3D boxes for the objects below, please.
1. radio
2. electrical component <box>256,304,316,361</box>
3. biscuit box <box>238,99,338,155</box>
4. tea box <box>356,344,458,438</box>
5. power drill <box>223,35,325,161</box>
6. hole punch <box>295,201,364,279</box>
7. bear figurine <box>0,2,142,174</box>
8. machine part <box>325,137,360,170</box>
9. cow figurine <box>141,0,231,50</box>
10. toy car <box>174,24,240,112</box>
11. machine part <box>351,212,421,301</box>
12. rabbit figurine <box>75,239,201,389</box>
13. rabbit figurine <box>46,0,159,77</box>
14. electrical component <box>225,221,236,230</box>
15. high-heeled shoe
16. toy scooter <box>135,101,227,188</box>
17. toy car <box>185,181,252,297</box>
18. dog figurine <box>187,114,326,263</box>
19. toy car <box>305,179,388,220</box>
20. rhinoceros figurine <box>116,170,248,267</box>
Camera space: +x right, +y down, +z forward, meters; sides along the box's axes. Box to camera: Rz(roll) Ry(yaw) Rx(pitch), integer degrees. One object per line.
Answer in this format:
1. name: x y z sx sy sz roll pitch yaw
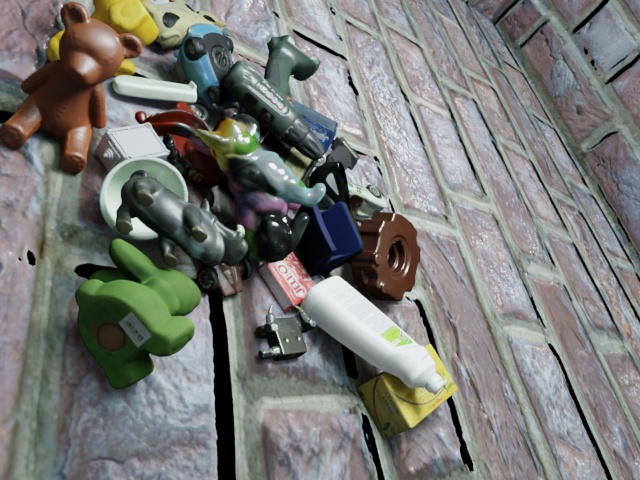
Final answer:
1. radio: -0.090 -0.142 1.020 0.131 0.073 0.230 40 37 -13
2. electrical component: -0.053 0.143 0.835 0.102 0.045 0.078 10 51 -40
3. biscuit box: -0.063 -0.252 1.115 0.203 0.059 0.063 26 32 -7
4. tea box: 0.153 0.256 0.925 0.169 0.068 0.098 -16 71 -49
5. power drill: -0.064 -0.281 1.035 0.232 0.086 0.207 33 56 -22
6. hole punch: -0.002 -0.003 0.952 0.092 0.116 0.142 -1 61 -53
7. bear figurine: -0.334 -0.206 0.733 0.120 0.196 0.132 28 43 -30
8. machine part: 0.046 -0.188 1.228 0.084 0.039 0.139 52 34 -10
9. cow figurine: -0.268 -0.428 1.083 0.127 0.085 0.195 44 35 3
10. toy car: -0.217 -0.317 1.020 0.109 0.103 0.161 -36 111 -52
11. machine part: 0.133 0.032 1.039 0.179 0.056 0.179 -2 92 -50
12. rabbit figurine: -0.227 0.083 0.687 0.159 0.121 0.170 42 19 2
13. rabbit figurine: -0.359 -0.333 0.872 0.122 0.173 0.162 51 -7 0
14. electrical component: -0.117 -0.005 0.918 0.094 0.021 0.063 8 53 -42
15. high-heeled shoe: 0.071 -0.043 1.038 0.248 0.145 0.086 37 40 -13
16. toy scooter: -0.234 -0.166 0.899 0.135 0.075 0.184 1 55 -45
17. toy car: -0.176 -0.006 0.839 0.089 0.053 0.202 -12 67 -52
18. dog figurine: -0.118 -0.087 0.842 0.219 0.108 0.191 32 79 -20
19. toy car: 0.053 -0.091 1.118 0.201 0.073 0.056 16 48 -36
20. rhinoceros figurine: -0.187 -0.019 0.739 0.190 0.073 0.112 33 19 -23
